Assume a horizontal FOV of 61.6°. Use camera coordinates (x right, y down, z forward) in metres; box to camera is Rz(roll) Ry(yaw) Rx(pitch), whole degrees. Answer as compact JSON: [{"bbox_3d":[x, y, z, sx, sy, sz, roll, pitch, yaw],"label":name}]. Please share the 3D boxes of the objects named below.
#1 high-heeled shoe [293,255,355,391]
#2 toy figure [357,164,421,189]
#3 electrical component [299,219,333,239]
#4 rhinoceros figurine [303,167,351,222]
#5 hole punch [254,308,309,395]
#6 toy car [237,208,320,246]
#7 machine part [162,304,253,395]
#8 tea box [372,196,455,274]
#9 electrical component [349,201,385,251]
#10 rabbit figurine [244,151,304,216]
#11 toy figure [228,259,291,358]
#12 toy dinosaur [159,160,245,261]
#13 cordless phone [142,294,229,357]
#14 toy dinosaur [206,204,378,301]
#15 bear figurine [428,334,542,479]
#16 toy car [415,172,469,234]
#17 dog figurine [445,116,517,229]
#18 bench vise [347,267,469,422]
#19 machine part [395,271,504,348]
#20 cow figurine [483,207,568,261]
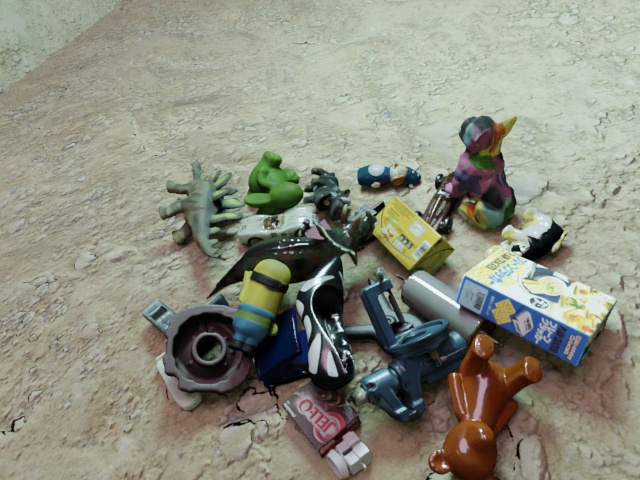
[{"bbox_3d":[0.028,0.130,0.913,0.145,0.086,0.249,-8,56,48],"label":"high-heeled shoe"},{"bbox_3d":[0.171,-0.157,1.324,0.155,0.057,0.064,0,84,17],"label":"toy figure"},{"bbox_3d":[-0.003,-0.005,1.210,0.078,0.045,0.102,-29,74,-5],"label":"electrical component"},{"bbox_3d":[0.020,-0.106,1.298,0.112,0.073,0.190,17,26,-17],"label":"rhinoceros figurine"},{"bbox_3d":[-0.073,0.203,1.012,0.116,0.092,0.142,-19,46,5],"label":"hole punch"},{"bbox_3d":[-0.099,-0.033,1.285,0.202,0.056,0.073,-10,43,10],"label":"toy car"},{"bbox_3d":[-0.210,0.207,1.014,0.179,0.056,0.179,5,69,-12],"label":"machine part"},{"bbox_3d":[0.187,-0.004,1.125,0.098,0.068,0.170,-46,43,9],"label":"tea box"},{"bbox_3d":[0.110,-0.038,1.207,0.119,0.074,0.048,-31,43,-17],"label":"electrical component"},{"bbox_3d":[-0.115,-0.126,1.335,0.159,0.121,0.170,-40,39,-8],"label":"rabbit figurine"},{"bbox_3d":[-0.108,0.123,0.990,0.089,0.082,0.180,-9,53,51],"label":"toy figure"},{"bbox_3d":[-0.295,-0.079,1.348,0.199,0.104,0.472,-23,41,6],"label":"toy dinosaur"},{"bbox_3d":[-0.285,0.156,1.139,0.184,0.088,0.146,24,57,41],"label":"cordless phone"},{"bbox_3d":[-0.071,0.045,1.097,0.405,0.191,0.131,-12,41,5],"label":"toy dinosaur"},{"bbox_3d":[0.244,0.264,0.809,0.120,0.131,0.196,27,48,5],"label":"bear figurine"},{"bbox_3d":[0.279,-0.087,1.215,0.089,0.053,0.202,18,52,29],"label":"toy car"},{"bbox_3d":[0.348,-0.148,1.100,0.108,0.219,0.192,-25,63,-19],"label":"dog figurine"},{"bbox_3d":[0.125,0.167,0.897,0.224,0.129,0.240,-23,87,-5],"label":"bench vise"},{"bbox_3d":[0.234,0.127,0.990,0.079,0.079,0.243,-37,45,-20],"label":"machine part"},{"bbox_3d":[0.404,0.015,1.057,0.167,0.068,0.098,-37,51,-18],"label":"cow figurine"}]
